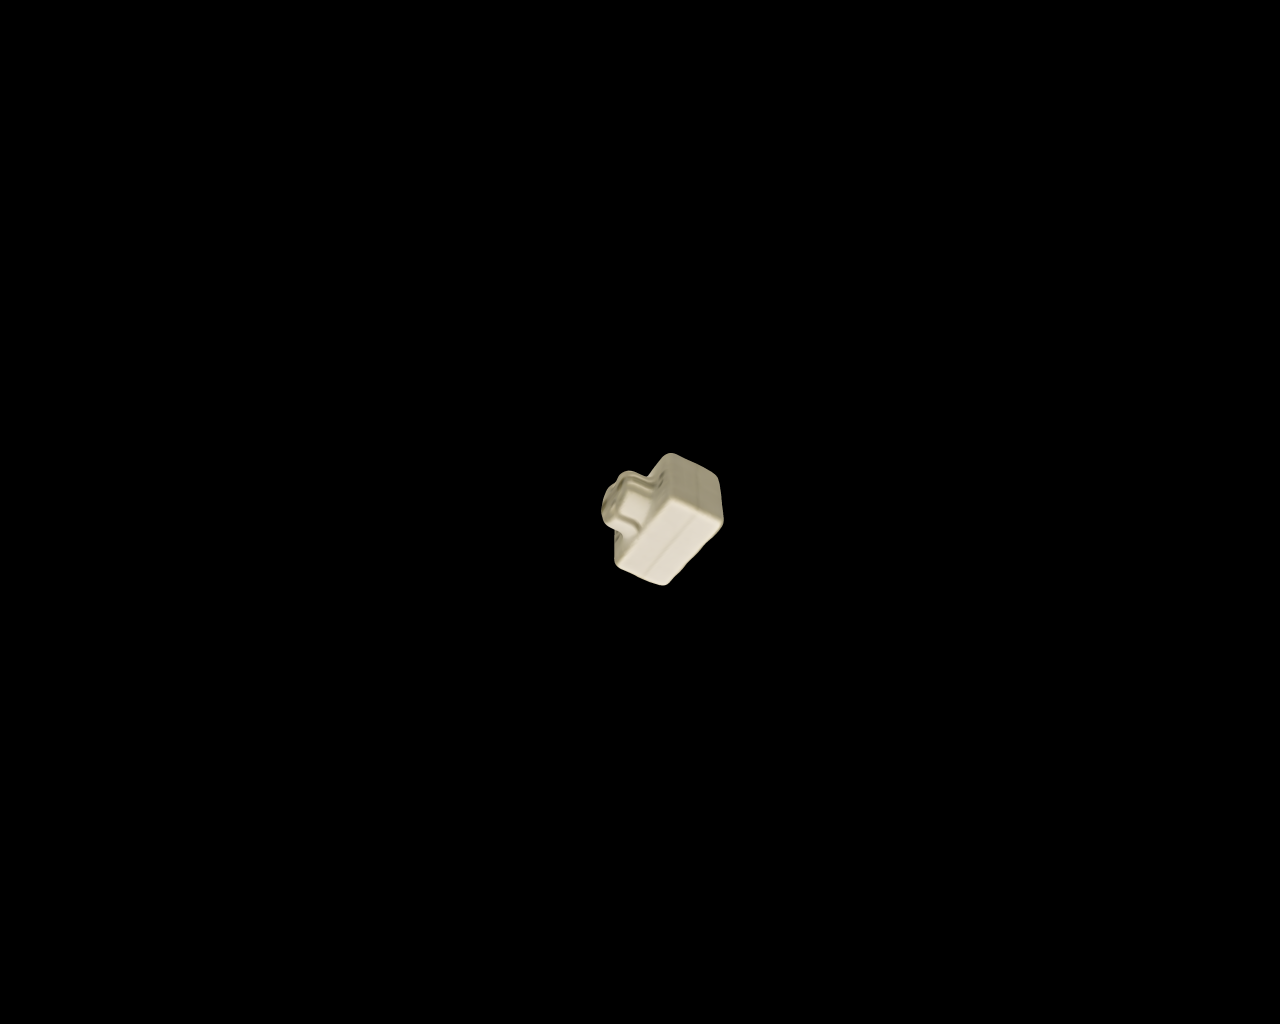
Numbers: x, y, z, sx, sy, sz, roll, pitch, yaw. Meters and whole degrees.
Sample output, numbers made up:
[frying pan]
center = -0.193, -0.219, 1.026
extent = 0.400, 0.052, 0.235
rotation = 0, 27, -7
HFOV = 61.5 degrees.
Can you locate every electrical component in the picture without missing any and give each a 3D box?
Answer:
[electrical component]
center = 0.001, -0.003, 0.650
extent = 0.077, 0.047, 0.065
rotation = 25, -54, -20
